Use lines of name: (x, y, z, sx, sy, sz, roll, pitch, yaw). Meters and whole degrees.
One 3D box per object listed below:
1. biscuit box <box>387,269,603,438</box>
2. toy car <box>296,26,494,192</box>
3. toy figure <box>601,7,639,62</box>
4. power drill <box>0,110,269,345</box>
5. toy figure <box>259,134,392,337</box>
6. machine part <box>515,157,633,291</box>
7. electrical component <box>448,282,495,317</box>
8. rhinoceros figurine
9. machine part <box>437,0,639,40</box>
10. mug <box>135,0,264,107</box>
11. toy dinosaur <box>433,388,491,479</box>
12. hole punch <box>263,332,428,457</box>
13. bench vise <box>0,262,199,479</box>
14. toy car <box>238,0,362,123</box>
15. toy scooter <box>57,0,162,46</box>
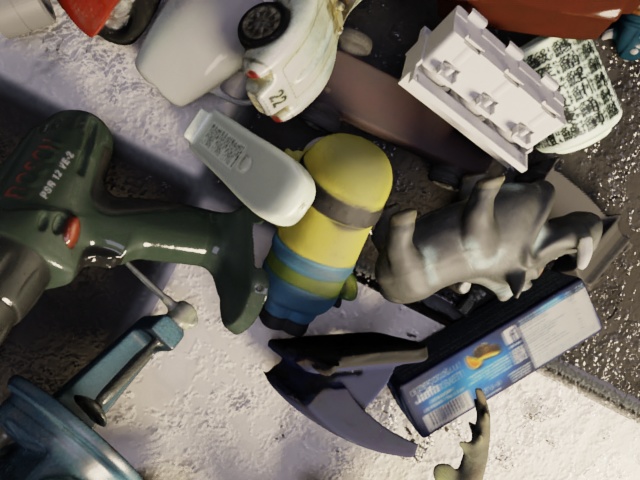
biscuit box: (0.160, 0.103, 0.512, 0.203, 0.063, 0.059, -28, 101, -6)
toy car: (0.069, -0.113, 0.478, 0.202, 0.053, 0.089, 20, 95, -16)
toy figure: (0.316, -0.251, 0.512, 0.064, 0.057, 0.154, 13, 95, 31)
power drill: (-0.145, 0.015, 0.393, 0.207, 0.232, 0.086, 11, 138, -21)
toy figure: (0.003, 0.000, 0.448, 0.082, 0.089, 0.180, 9, 111, -38)
machine part: (0.245, -0.017, 0.529, 0.084, 0.039, 0.138, -43, 103, 2)
electrical component: (0.152, 0.014, 0.510, 0.102, 0.045, 0.078, -45, 100, -4)
rhinoceros figurine: (0.137, 0.001, 0.445, 0.190, 0.073, 0.112, -13, 96, -4)
machine part: (0.174, -0.272, 0.425, 0.202, 0.087, 0.201, 9, 73, -2)
mug: (-0.088, -0.154, 0.438, 0.107, 0.081, 0.109, -43, 117, 5)
toy dinosaur: (0.012, 0.334, 0.477, 0.471, 0.105, 0.198, -45, 101, 1)
hole punch: (0.017, 0.126, 0.451, 0.116, 0.142, 0.092, 4, 89, -21)
bench vise: (-0.192, 0.137, 0.412, 0.128, 0.224, 0.240, 50, 55, -16)
toy car: (0.001, -0.182, 0.401, 0.056, 0.073, 0.201, 19, 75, 20)
toy scooter: (-0.153, -0.232, 0.370, 0.135, 0.075, 0.184, 27, 128, -33)
